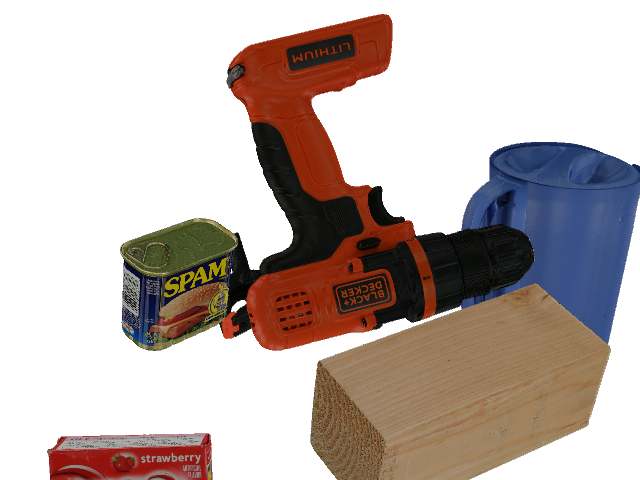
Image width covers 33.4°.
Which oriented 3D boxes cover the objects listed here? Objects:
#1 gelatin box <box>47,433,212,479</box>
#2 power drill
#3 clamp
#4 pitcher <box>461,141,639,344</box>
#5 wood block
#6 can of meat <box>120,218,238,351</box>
[{"bbox_3d":[-0.104,0.147,0.595,0.089,0.073,0.030,-2,6,1],"label":"gelatin box"},{"bbox_3d":[0.029,-0.039,0.658,0.184,0.187,0.057,-14,-1,-12],"label":"power drill"},{"bbox_3d":[-0.067,0.050,1.247,0.120,0.039,0.171,-1,39,13],"label":"clamp"},{"bbox_3d":[0.201,0.041,0.965,0.149,0.243,0.145,6,22,10],"label":"pitcher"},{"bbox_3d":[0.104,0.118,0.808,0.205,0.090,0.091,-17,41,-27],"label":"wood block"},{"bbox_3d":[-0.125,0.039,0.930,0.101,0.084,0.058,-22,42,-40],"label":"can of meat"}]
